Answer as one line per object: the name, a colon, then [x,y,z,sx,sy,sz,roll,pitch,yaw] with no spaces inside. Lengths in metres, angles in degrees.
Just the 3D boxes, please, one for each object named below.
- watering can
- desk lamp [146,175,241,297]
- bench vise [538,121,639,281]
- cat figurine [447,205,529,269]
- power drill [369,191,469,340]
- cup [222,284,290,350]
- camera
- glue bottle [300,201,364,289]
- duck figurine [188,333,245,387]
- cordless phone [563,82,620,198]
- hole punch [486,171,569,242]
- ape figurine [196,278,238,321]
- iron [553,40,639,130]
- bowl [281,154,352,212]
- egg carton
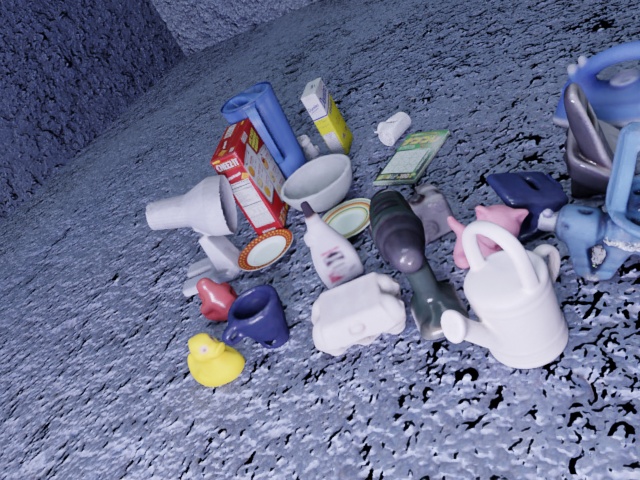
watering can: [0.221,0.062,0.684,0.100,0.194,0.173,2,44,43]
desk lamp: [-0.240,-0.013,1.171,0.203,0.214,0.118,-23,32,14]
bench vise: [0.365,-0.042,0.684,0.207,0.220,0.121,-17,33,22]
cat figurine: [0.245,-0.013,0.846,0.127,0.118,0.067,8,48,47]
power drill: [0.131,0.034,0.788,0.075,0.209,0.229,-26,31,7]
cup: [-0.099,0.144,0.938,0.091,0.095,0.118,10,50,48]
camera: [0.144,-0.054,1.009,0.143,0.101,0.136,-28,31,4]
glue bottle: [0.009,0.003,0.972,0.078,0.173,0.037,-30,31,1]
duck figurine: [-0.187,0.191,0.954,0.104,0.086,0.077,-7,38,34]
cordless phone: [0.411,-0.171,0.866,0.094,0.185,0.148,-11,36,30]
hole punch: [0.323,-0.069,0.887,0.101,0.091,0.108,-26,31,8]
ape figurine: [-0.199,0.106,1.082,0.078,0.092,0.075,-43,33,-19]
iron: [0.509,-0.270,0.968,0.257,0.142,0.119,1,43,42]
bowl: [0.004,-0.111,1.238,0.167,0.075,0.167,-22,32,15]
egg carton: [0.057,0.114,0.872,0.150,0.070,0.107,-24,31,12]
